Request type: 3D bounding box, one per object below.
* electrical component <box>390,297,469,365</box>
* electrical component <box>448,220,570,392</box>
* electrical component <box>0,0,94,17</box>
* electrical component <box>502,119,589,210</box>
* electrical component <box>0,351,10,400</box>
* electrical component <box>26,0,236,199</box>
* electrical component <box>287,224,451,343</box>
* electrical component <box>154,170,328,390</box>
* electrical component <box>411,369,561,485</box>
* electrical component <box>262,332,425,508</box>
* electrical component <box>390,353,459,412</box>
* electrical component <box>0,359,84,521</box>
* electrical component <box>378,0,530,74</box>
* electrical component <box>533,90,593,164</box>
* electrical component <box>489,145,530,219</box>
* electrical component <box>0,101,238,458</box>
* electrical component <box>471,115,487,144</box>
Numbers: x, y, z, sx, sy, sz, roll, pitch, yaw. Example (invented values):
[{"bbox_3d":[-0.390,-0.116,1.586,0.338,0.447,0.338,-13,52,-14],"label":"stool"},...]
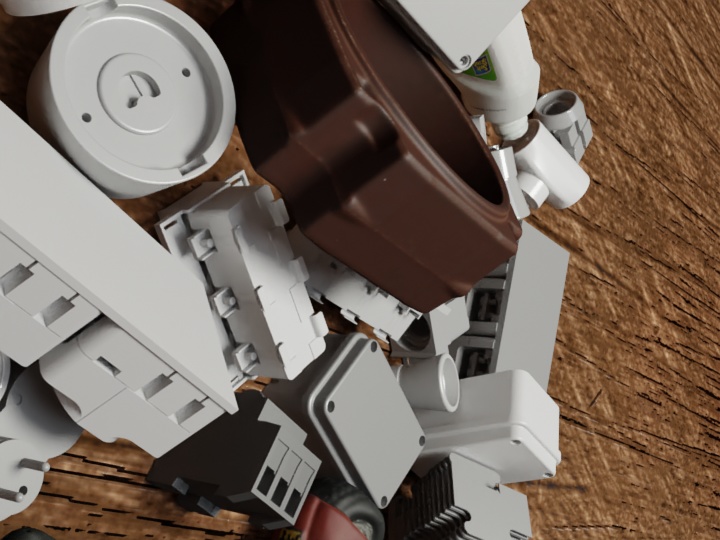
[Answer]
[{"bbox_3d":[0.054,0.038,0.853,0.064,0.042,0.081,-29,114,-51],"label":"electrical component"},{"bbox_3d":[0.121,0.042,0.919,0.089,0.062,0.150,27,70,-48],"label":"electrical component"},{"bbox_3d":[-0.151,-0.173,0.551,0.099,0.099,0.064,-48,132,-40],"label":"electrical component"},{"bbox_3d":[0.158,-0.082,0.974,0.077,0.044,0.079,42,79,-26],"label":"electrical component"},{"bbox_3d":[-0.207,0.047,0.522,0.055,0.047,0.055,-2,92,-51],"label":"electrical component"},{"bbox_3d":[-0.131,-0.091,0.596,0.108,0.060,0.108,11,71,-35],"label":"electrical component"},{"bbox_3d":[0.000,0.000,0.761,0.063,0.079,0.121,-53,137,3],"label":"electrical component"},{"bbox_3d":[-0.071,0.008,0.678,0.079,0.063,0.121,-41,121,-43],"label":"electrical component"},{"bbox_3d":[0.092,0.128,0.839,0.078,0.113,0.057,46,41,-41],"label":"electrical component"},{"bbox_3d":[-0.009,0.107,0.763,0.078,0.057,0.113,-52,129,-37],"label":"electrical component"},{"bbox_3d":[0.038,0.088,0.814,0.044,0.065,0.044,-9,90,-68],"label":"electrical component"},{"bbox_3d":[-0.183,0.100,0.532,0.138,0.074,0.052,-54,130,-36],"label":"electrical component"},{"bbox_3d":[0.063,-0.210,0.726,0.108,0.056,0.109,-48,130,4],"label":"electrical component"},{"bbox_3d":[0.191,-0.136,1.017,0.066,0.048,0.055,-57,139,-33],"label":"electrical component"},{"bbox_3d":[0.120,-0.076,0.934,0.044,0.044,0.065,-23,104,-49],"label":"electrical component"},{"bbox_3d":[-0.149,0.005,0.538,0.186,0.060,0.105,47,12,-41],"label":"electrical component"},{"bbox_3d":[0.072,-0.062,0.839,0.078,0.057,0.113,-49,133,-76],"label":"electrical component"}]
